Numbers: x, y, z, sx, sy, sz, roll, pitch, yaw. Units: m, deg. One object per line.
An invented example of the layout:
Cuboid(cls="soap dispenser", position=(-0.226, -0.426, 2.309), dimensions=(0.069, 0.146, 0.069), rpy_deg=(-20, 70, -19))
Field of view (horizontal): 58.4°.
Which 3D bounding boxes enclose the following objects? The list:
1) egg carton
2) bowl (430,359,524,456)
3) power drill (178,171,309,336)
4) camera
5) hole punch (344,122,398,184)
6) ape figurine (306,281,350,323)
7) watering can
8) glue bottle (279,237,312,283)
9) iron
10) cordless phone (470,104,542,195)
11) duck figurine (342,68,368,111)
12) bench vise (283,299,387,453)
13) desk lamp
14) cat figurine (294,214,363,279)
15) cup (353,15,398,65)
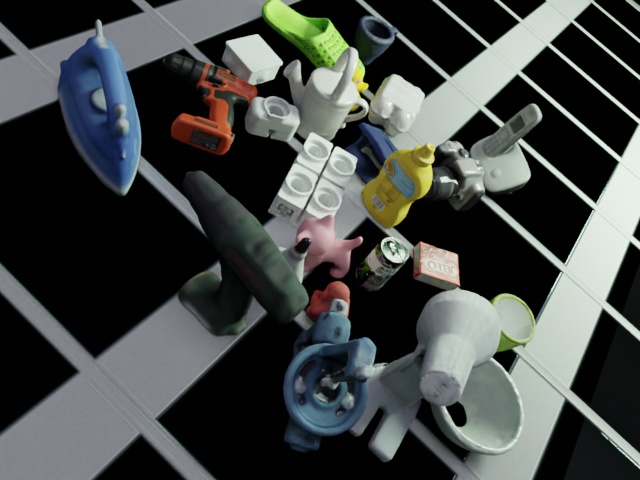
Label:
Cuboid(cls="egg carton", position=(0.170, -0.302, 1.279), dimensions=(0.107, 0.069, 0.150), rpy_deg=(31, 49, -5))
Cuboid(cls="bowl", position=(0.237, 0.266, 0.918), dimensions=(0.168, 0.074, 0.167), rpy_deg=(14, 53, -19))
Cuboid(cls="power drill", position=(-0.126, 0.040, 0.793), dimensions=(0.229, 0.208, 0.076), rpy_deg=(43, 49, 5))
Cuboid(cls="camera", position=(0.262, -0.138, 1.194), dimensions=(0.137, 0.100, 0.143), rpy_deg=(-9, 63, -32))
Cuboid(cls="hole punch", position=(0.119, -0.182, 1.154), dimensions=(0.101, 0.091, 0.108), rpy_deg=(-18, 68, -36))
Cuboid(cls="ape figurine", position=(0.019, 0.097, 0.908), dimensions=(0.078, 0.092, 0.076), rpy_deg=(-21, 70, -36))
Cuboid(cls="watering can", position=(0.014, -0.287, 1.104), dimensions=(0.173, 0.193, 0.101), rpy_deg=(0, 58, -28))
Cuboid(cls="glue bottle", position=(-0.052, 0.043, 0.854), dimensions=(0.078, 0.173, 0.037), rpy_deg=(28, 49, -7))
Cuboid(cls="iron", position=(-0.332, -0.213, 0.904), dimensions=(0.119, 0.141, 0.258), rpy_deg=(-9, 63, -32))
Cuboid(cls="cordless phone", position=(0.428, -0.199, 1.268), dimensions=(0.094, 0.185, 0.147), rpy_deg=(-1, 59, -28))
Cuboid(cls="duck figurine", position=(0.055, -0.338, 1.232), dimensions=(0.104, 0.086, 0.077), rpy_deg=(29, 49, -7))
Cuboid(cls="bench vise", position=(0.011, 0.160, 0.775), dimensions=(0.122, 0.219, 0.207), rpy_deg=(7, 55, -24))
Cuboid(cls="desk lamp", position=(0.155, 0.193, 0.832), dimensions=(0.118, 0.213, 0.203), rpy_deg=(39, 49, 2))
Cuboid(cls="cat figurine", position=(0.009, 0.003, 0.950), dimensions=(0.128, 0.117, 0.067), rpy_deg=(9, 54, -22))
Cuboid(cls="cup", position=(0.124, -0.464, 1.350), dimensions=(0.118, 0.095, 0.091), rpy_deg=(-19, 69, -36))
